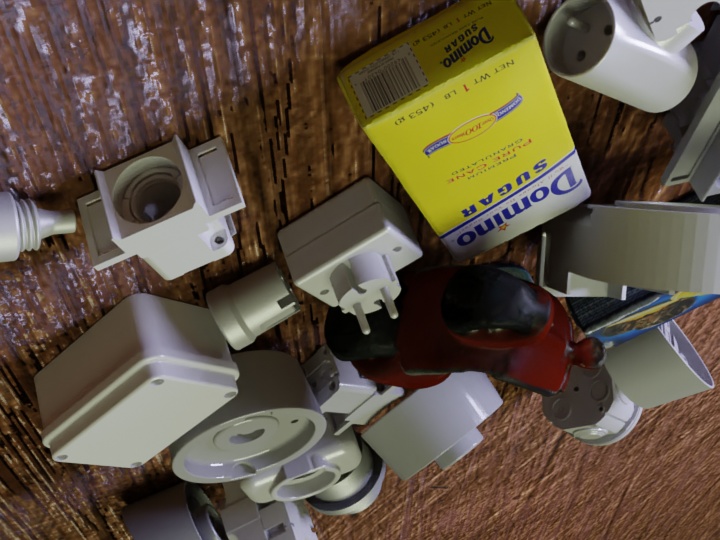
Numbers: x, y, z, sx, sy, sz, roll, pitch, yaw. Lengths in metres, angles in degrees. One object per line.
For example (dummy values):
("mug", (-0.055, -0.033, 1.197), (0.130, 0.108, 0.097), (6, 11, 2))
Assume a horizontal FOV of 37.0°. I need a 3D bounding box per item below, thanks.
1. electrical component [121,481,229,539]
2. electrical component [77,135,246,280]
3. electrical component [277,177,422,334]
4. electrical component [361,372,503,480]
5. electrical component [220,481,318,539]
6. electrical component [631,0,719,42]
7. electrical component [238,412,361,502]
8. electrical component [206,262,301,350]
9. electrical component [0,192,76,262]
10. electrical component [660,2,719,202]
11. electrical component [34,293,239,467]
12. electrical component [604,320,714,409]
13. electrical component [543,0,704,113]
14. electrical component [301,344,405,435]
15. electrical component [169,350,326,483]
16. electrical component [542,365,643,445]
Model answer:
("electrical component", (-0.145, 0.224, 0.886), (0.064, 0.099, 0.099), (-29, 150, 1))
("electrical component", (-0.097, -0.029, 0.547), (0.081, 0.042, 0.063), (-23, 154, 5))
("electrical component", (0.000, 0.000, 0.619), (0.066, 0.076, 0.047), (-30, 149, 17))
("electrical component", (0.061, 0.118, 0.830), (0.108, 0.060, 0.108), (-37, 172, -6))
("electrical component", (-0.079, 0.203, 0.896), (0.056, 0.089, 0.050), (-28, 150, 10))
("electrical component", (0.131, -0.153, 0.468), (0.050, 0.055, 0.089), (-29, 150, 14))
("electrical component", (-0.050, 0.142, 0.843), (0.095, 0.059, 0.053), (-20, 151, -1))
("electrical component", (-0.064, 0.021, 0.653), (0.046, 0.040, 0.040), (-29, 151, 1))
("electrical component", (-0.169, -0.021, 0.520), (0.061, 0.035, 0.035), (-7, 148, -28))
("electrical component", (0.217, -0.103, 0.601), (0.079, 0.063, 0.121), (-13, 150, -15))
("electrical component", (-0.140, 0.072, 0.671), (0.113, 0.057, 0.078), (-37, 147, 27))
("electrical component", (0.229, 0.058, 0.844), (0.064, 0.099, 0.099), (-32, 150, 31))
("electrical component", (0.145, -0.121, 0.543), (0.077, 0.044, 0.079), (10, 139, -42))
("electrical component", (-0.009, 0.083, 0.789), (0.064, 0.042, 0.081), (11, 137, -41))
("electrical component", (-0.083, 0.096, 0.743), (0.108, 0.060, 0.108), (-16, 151, -9))
("electrical component", (0.198, 0.108, 0.926), (0.080, 0.080, 0.051), (-36, 142, 25))
